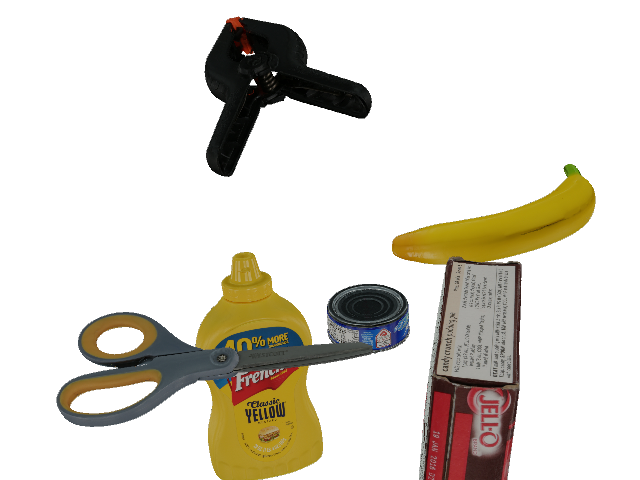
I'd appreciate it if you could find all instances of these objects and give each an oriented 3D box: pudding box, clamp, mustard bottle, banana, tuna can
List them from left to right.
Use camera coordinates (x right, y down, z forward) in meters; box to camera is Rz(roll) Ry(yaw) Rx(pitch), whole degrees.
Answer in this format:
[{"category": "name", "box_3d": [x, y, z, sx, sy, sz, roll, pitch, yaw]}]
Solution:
[{"category": "mustard bottle", "box_3d": [-0.053, 0.102, 0.888, 0.096, 0.191, 0.058, -9, 19, -10]}, {"category": "clamp", "box_3d": [-0.031, -0.118, 0.782, 0.120, 0.039, 0.171, -13, 44, 0]}, {"category": "tuna can", "box_3d": [0.049, 0.079, 1.103, 0.086, 0.034, 0.086, -3, 28, 1]}, {"category": "pudding box", "box_3d": [0.066, 0.070, 0.471, 0.039, 0.090, 0.113, 6, 26, 6]}, {"category": "banana", "box_3d": [0.153, -0.013, 0.848, 0.197, 0.037, 0.070, -20, 22, -27]}]

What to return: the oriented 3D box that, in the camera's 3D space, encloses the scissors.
[{"category": "scissors", "box_3d": [-0.075, 0.068, 0.701, 0.201, 0.016, 0.096, -17, 45, -7]}]
